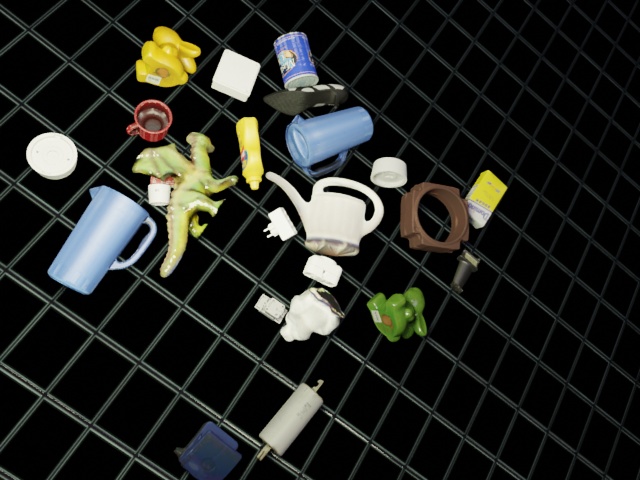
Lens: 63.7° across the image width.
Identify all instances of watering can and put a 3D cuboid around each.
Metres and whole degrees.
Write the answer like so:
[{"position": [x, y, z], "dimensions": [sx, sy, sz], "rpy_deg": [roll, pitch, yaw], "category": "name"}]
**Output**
[{"position": [0.004, -0.073, 1.449], "dimensions": [0.347, 0.103, 0.227], "rpy_deg": [9, 77, -2], "category": "watering can"}]

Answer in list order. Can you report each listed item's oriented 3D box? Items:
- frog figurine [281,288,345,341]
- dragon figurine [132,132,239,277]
[{"position": [-0.026, 0.210, 1.381], "dimensions": [0.136, 0.125, 0.158], "rpy_deg": [38, 105, -18], "category": "frog figurine"}, {"position": [-0.360, -0.126, 1.290], "dimensions": [0.241, 0.120, 0.419], "rpy_deg": [38, 50, -11], "category": "dragon figurine"}]
